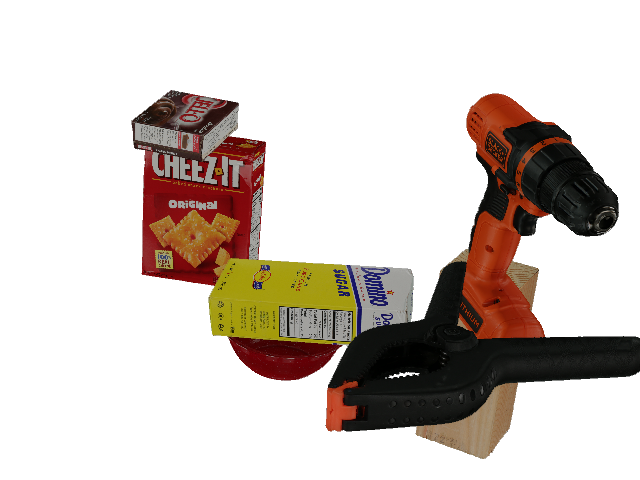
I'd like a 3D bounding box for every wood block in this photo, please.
[{"bbox_3d":[0.177,0.127,1.211,0.090,0.206,0.090,16,23,24],"label":"wood block"}]

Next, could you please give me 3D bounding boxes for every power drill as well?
[{"bbox_3d":[0.160,-0.001,0.838,0.057,0.188,0.184,-3,32,-18],"label":"power drill"}]

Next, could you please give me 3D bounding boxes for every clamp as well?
[{"bbox_3d":[0.079,0.068,0.680,0.209,0.036,0.165,-15,28,-32],"label":"clamp"}]

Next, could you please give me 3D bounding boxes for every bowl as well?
[{"bbox_3d":[-0.048,0.132,1.363,0.162,0.055,0.162,5,23,-2],"label":"bowl"}]

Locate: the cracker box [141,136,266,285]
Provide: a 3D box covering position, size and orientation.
[{"bbox_3d":[-0.171,-0.044,1.545,0.164,0.214,0.072,9,22,10],"label":"cracker box"}]

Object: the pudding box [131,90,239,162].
[{"bbox_3d":[-0.156,-0.135,1.245,0.090,0.039,0.113,11,32,14],"label":"pudding box"}]

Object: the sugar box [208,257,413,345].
[{"bbox_3d":[-0.005,0.055,0.966,0.176,0.048,0.093,1,23,8],"label":"sugar box"}]
